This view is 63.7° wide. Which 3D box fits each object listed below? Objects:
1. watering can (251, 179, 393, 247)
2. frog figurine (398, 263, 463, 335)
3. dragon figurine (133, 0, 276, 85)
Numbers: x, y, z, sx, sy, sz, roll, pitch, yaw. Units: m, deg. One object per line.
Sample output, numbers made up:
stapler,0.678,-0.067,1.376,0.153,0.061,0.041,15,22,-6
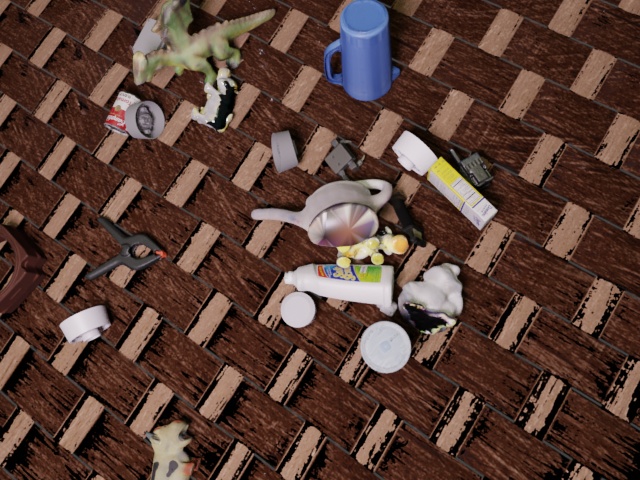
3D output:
watering can,0.004,-0.060,1.183,0.347,0.229,0.102,-15,117,5
frog figurine,0.252,0.124,1.153,0.137,0.120,0.163,9,43,19
dragon figurine,-0.309,-0.529,1.318,0.410,0.240,0.123,-42,71,0
